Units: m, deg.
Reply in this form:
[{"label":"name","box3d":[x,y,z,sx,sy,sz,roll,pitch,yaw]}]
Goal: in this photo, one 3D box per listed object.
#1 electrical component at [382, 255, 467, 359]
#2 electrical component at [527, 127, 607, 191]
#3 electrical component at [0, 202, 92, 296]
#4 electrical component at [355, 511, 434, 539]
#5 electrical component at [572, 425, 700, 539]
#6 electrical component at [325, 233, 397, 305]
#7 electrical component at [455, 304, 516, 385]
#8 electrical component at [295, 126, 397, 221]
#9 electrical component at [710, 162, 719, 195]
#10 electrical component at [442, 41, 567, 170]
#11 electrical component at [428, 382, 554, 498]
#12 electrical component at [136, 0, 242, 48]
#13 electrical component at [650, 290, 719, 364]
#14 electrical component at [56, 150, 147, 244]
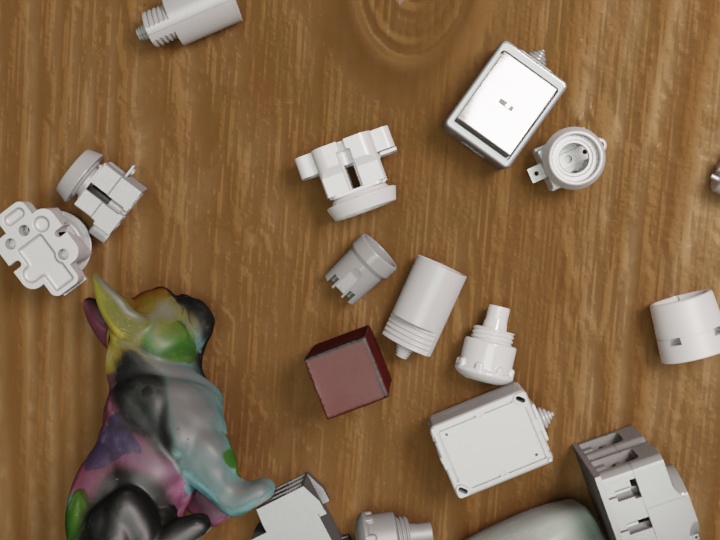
[{"label":"electrical component","box3d":[0.049,0.033,0.864,0.043,0.043,0.081,24,95,0]},{"label":"electrical component","box3d":[0.165,-0.087,0.844,0.066,0.055,0.048,-24,93,4]},{"label":"electrical component","box3d":[-0.249,-0.018,0.865,0.058,0.057,0.078,-36,92,4]},{"label":"electrical component","box3d":[0.028,0.219,0.880,0.062,0.048,0.048,-7,94,-4]},{"label":"electrical component","box3d":[0.233,0.225,0.841,0.060,0.105,0.186,-20,93,4]},{"label":"electrical component","box3d":[0.000,0.000,0.866,0.046,0.040,0.040,-44,92,11]},{"label":"electrical component","box3d":[0.105,0.059,0.865,0.048,0.048,0.062,14,88,1]},{"label":"electrical component","box3d":[-0.005,-0.074,0.852,0.078,0.058,0.057,-20,91,3]},{"label":"electrical component","box3d":[0.315,-0.067,0.848,0.078,0.040,0.040,26,95,0]},{"label":"electrical component","box3d":[0.116,-0.133,0.840,0.062,0.061,0.096,36,95,-1]},{"label":"electrical component","box3d":[0.109,0.131,0.861,0.096,0.061,0.061,-23,92,2]},{"label":"electrical component","box3d":[-0.139,-0.202,0.853,0.081,0.043,0.043,-22,93,4]},{"label":"electrical component","box3d":[0.260,0.044,0.852,0.055,0.055,0.047,-16,90,3]},{"label":"electrical component","box3d":[-0.209,-0.064,0.866,0.055,0.048,0.066,38,95,-9]}]
